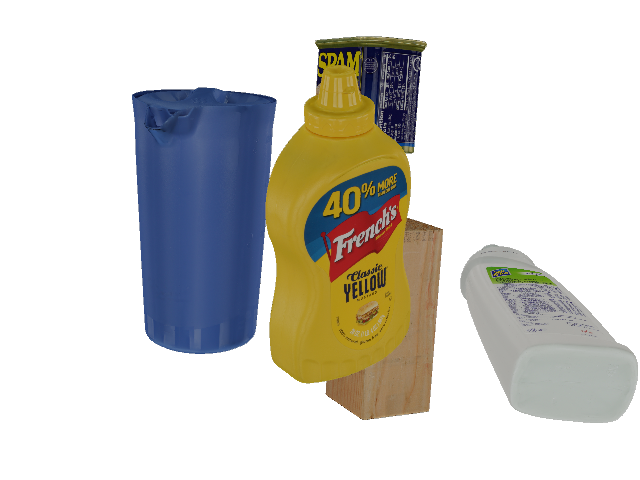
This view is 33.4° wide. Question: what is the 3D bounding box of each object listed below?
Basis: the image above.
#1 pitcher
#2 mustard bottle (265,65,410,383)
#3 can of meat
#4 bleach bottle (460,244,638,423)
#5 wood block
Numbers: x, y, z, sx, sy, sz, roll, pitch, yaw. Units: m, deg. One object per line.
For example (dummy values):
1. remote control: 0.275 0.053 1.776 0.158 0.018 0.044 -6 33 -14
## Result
1. pitcher: -0.107 -0.024 1.022 0.149 0.243 0.145 -3 15 -20
2. mustard bottle: 0.012 -0.012 0.645 0.096 0.192 0.058 -20 34 -31
3. can of meat: 0.035 -0.112 0.826 0.057 0.084 0.102 0 7 -28
4. bleach bottle: 0.183 0.063 0.923 0.102 0.068 0.251 6 21 -6
5. wood block: 0.068 0.082 1.181 0.090 0.206 0.091 -3 13 -28
